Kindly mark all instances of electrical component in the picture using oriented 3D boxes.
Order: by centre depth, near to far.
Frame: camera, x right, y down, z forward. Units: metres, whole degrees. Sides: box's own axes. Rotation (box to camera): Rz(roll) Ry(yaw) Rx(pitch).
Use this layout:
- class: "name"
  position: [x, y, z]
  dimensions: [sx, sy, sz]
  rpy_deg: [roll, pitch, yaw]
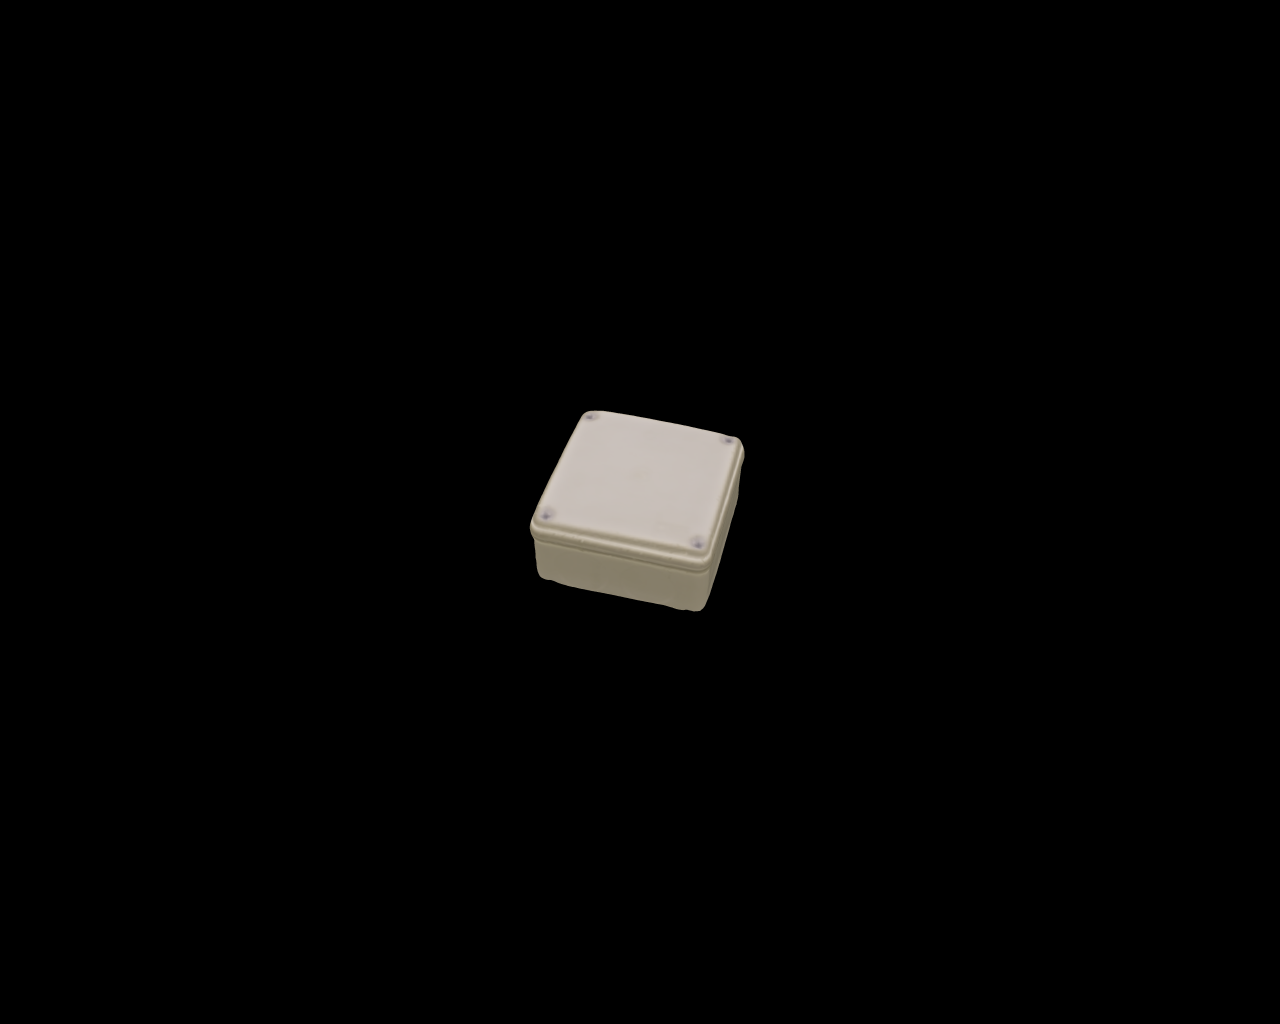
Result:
- class: "electrical component"
  position: [0.001, -0.003, 0.650]
  dimensions: [0.109, 0.056, 0.109]
  rpy_deg: [11, 47, 11]
